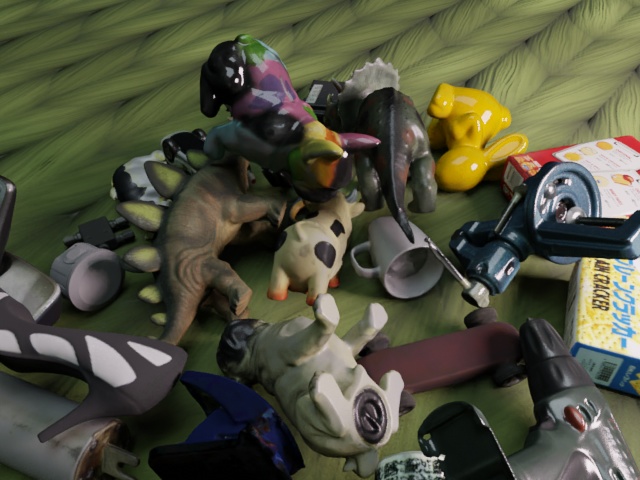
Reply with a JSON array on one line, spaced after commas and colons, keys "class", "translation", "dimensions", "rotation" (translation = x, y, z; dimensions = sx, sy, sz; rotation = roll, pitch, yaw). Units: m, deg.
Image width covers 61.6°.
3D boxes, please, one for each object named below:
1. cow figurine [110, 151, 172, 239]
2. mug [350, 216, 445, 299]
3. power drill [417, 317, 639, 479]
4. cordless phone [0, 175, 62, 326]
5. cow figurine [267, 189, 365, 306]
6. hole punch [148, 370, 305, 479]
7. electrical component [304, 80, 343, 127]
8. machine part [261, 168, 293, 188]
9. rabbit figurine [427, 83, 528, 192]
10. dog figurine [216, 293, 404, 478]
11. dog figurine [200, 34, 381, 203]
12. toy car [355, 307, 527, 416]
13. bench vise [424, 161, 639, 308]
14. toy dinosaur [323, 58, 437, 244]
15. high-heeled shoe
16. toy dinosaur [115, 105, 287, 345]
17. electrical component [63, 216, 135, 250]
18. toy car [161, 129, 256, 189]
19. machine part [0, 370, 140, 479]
[{"class": "cow figurine", "translation": [-0.255, -0.057, 0.795], "dimensions": [0.098, 0.068, 0.167], "rotation": [-17, 48, -19]}, {"class": "mug", "translation": [0.092, 0.017, 0.701], "dimensions": [0.110, 0.080, 0.107], "rotation": [-14, 34, -7]}, {"class": "power drill", "translation": [0.187, 0.173, 0.474], "dimensions": [0.207, 0.086, 0.232], "rotation": [9, 49, -38]}, {"class": "cordless phone", "translation": [-0.359, 0.026, 0.625], "dimensions": [0.147, 0.184, 0.088], "rotation": [24, 13, 26]}, {"class": "cow figurine", "translation": [-0.001, -0.002, 0.681], "dimensions": [0.086, 0.127, 0.195], "rotation": [12, 14, 12]}, {"class": "hole punch", "translation": [-0.077, 0.182, 0.495], "dimensions": [0.116, 0.142, 0.092], "rotation": [-7, 38, 12]}, {"class": "electrical component", "translation": [0.038, -0.241, 0.991], "dimensions": [0.134, 0.058, 0.115], "rotation": [9, 46, 12]}, {"class": "machine part", "translation": [-0.048, -0.135, 0.884], "dimensions": [0.084, 0.039, 0.139], "rotation": [4, 40, 21]}, {"class": "rabbit figurine", "translation": [0.237, -0.143, 0.858], "dimensions": [0.162, 0.121, 0.173], "rotation": [17, 60, 7]}, {"class": "dog figurine", "translation": [-0.026, 0.151, 0.541], "dimensions": [0.191, 0.121, 0.172], "rotation": [-27, 50, 38]}, {"class": "dog figurine", "translation": [-0.037, -0.147, 0.652], "dimensions": [0.219, 0.191, 0.108], "rotation": [16, 25, 36]}, {"class": "toy car", "translation": [0.130, 0.133, 0.587], "dimensions": [0.202, 0.053, 0.089], "rotation": [-12, 56, -14]}, {"class": "bench vise", "translation": [0.266, -0.007, 0.608], "dimensions": [0.224, 0.128, 0.241], "rotation": [-38, 20, -20]}, {"class": "toy dinosaur", "translation": [0.092, -0.150, 0.758], "dimensions": [0.131, 0.192, 0.405], "rotation": [-15, 21, -1]}, {"class": "high-heeled shoe", "translation": [-0.249, 0.085, 0.536], "dimensions": [0.145, 0.086, 0.249], "rotation": [-34, 60, -23]}, {"class": "toy dinosaur", "translation": [-0.146, -0.037, 0.708], "dimensions": [0.199, 0.105, 0.471], "rotation": [19, 46, -2]}, {"class": "electrical component", "translation": [-0.321, -0.004, 0.778], "dimensions": [0.094, 0.021, 0.063], "rotation": [-22, 47, -20]}, {"class": "toy car", "translation": [-0.187, -0.126, 0.881], "dimensions": [0.073, 0.056, 0.202], "rotation": [-30, 50, -34]}, {"class": "machine part", "translation": [-0.280, 0.188, 0.531], "dimensions": [0.243, 0.079, 0.079], "rotation": [13, 45, 17]}]
